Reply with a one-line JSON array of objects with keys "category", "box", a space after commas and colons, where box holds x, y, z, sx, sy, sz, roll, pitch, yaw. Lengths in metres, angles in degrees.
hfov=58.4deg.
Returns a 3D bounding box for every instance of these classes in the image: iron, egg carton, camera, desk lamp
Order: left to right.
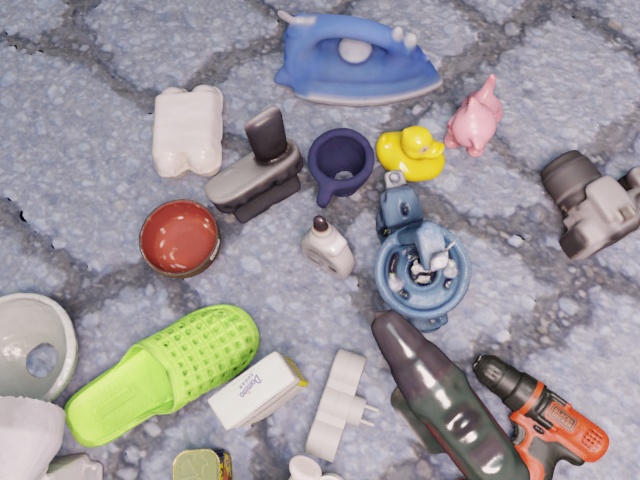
[{"category": "desk lamp", "box": [-0.336, 0.288, 0.656, 0.118, 0.213, 0.203, -9, 72, 1]}, {"category": "egg carton", "box": [-0.198, -0.164, 0.866, 0.107, 0.069, 0.150, -4, 72, 3]}, {"category": "iron", "box": [0.059, -0.282, 0.847, 0.258, 0.141, 0.119, 6, 73, 6]}, {"category": "camera", "box": [0.379, -0.065, 0.777, 0.143, 0.101, 0.136, -28, 73, -5]}]

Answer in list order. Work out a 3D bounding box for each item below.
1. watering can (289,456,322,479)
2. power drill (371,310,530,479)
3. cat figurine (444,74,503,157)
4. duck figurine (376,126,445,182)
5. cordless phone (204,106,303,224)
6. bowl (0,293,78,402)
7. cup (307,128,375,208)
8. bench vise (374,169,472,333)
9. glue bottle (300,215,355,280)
[{"category": "watering can", "box": [-0.057, 0.326, 0.635, 0.101, 0.194, 0.173, 6, 73, 6]}, {"category": "power drill", "box": [0.134, 0.190, 0.657, 0.076, 0.208, 0.229, -38, 74, -8]}, {"category": "cat figurine", "box": [0.223, -0.176, 0.815, 0.067, 0.118, 0.128, 23, 75, 11]}, {"category": "duck figurine", "box": [0.132, -0.135, 0.825, 0.104, 0.086, 0.077, 21, 75, 10]}, {"category": "cordless phone", "box": [-0.099, -0.111, 0.781, 0.147, 0.185, 0.094, -36, 73, -7]}, {"category": "bowl", "box": [-0.397, 0.159, 0.775, 0.167, 0.075, 0.167, -1, 72, 4]}, {"category": "cup", "box": [0.027, -0.087, 0.812, 0.091, 0.095, 0.118, 20, 75, 10]}, {"category": "bench vise", "box": [0.108, 0.004, 0.712, 0.121, 0.220, 0.207, -31, 73, -6]}, {"category": "glue bottle", "box": [0.007, 0.003, 0.744, 0.078, 0.173, 0.037, 32, 77, 13]}]
